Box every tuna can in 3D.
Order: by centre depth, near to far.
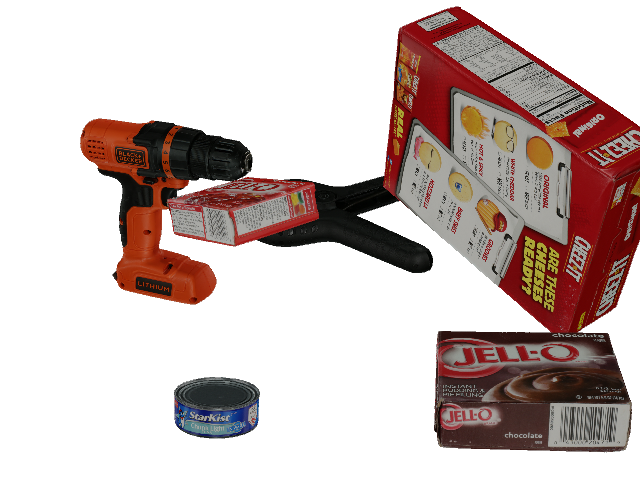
[{"bbox_3d":[-0.104,0.167,1.071,0.086,0.034,0.086,2,13,-1],"label":"tuna can"}]

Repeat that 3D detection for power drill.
[{"bbox_3d":[-0.150,-0.030,1.084,0.185,0.188,0.057,11,30,22],"label":"power drill"}]

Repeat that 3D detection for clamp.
[{"bbox_3d":[0.010,-0.029,0.972,0.210,0.036,0.164,5,31,14],"label":"clamp"}]

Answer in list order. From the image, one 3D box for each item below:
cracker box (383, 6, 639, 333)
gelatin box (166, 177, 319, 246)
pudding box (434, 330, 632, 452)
[{"bbox_3d":[0.144,-0.054,0.807,0.072,0.164,0.214,-28,52,-27],"label":"cracker box"},{"bbox_3d":[-0.056,-0.023,0.761,0.073,0.030,0.089,-18,16,-33],"label":"gelatin box"},{"bbox_3d":[0.127,0.091,0.659,0.113,0.039,0.090,2,23,5],"label":"pudding box"}]
